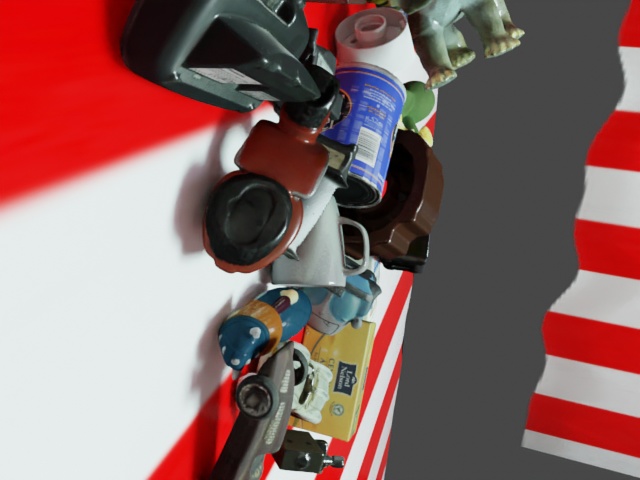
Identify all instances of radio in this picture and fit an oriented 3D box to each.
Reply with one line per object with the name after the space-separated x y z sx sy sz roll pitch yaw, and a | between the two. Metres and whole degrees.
0.135 -0.021 0.833 0.229 0.073 0.131 34 63 -77 | radio

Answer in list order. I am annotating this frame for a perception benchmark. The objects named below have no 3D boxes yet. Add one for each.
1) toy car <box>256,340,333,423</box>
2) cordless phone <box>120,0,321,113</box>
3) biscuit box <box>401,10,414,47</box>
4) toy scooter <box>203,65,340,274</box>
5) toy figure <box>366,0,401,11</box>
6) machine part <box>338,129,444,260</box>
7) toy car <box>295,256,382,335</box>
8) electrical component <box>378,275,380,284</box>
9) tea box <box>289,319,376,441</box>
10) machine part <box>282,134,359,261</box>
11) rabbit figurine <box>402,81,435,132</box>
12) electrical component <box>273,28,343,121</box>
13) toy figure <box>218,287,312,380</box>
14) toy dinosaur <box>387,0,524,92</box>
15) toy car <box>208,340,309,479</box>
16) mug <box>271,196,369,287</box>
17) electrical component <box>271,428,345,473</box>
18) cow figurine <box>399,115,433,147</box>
-0.027 0.177 0.666 0.201 0.056 0.073 57 45 -57 | toy car
-0.059 -0.182 0.342 0.146 0.089 0.184 -12 100 -72 | cordless phone
0.126 -0.402 0.850 0.063 0.059 0.202 -61 156 -53 | biscuit box
-0.040 -0.050 0.461 0.184 0.075 0.135 -64 -174 -14 | toy scooter
0.094 -0.355 0.733 0.180 0.082 0.089 -30 127 -73 | toy figure
0.074 -0.057 0.688 0.056 0.180 0.179 31 68 -46 | machine part
0.013 0.070 0.714 0.103 0.109 0.161 -57 177 5 | toy car
0.072 0.091 0.987 0.115 0.058 0.134 -25 124 -69 | electrical component
0.018 0.194 0.791 0.068 0.098 0.169 36 64 -74 | tea box
-0.019 -0.049 0.552 0.039 0.084 0.139 102 11 -78 | machine part
0.120 -0.190 0.876 0.159 0.121 0.170 32 83 -51 | rabbit figurine
-0.013 -0.156 0.539 0.119 0.048 0.074 6 94 -75 | electrical component
-0.057 0.085 0.528 0.154 0.058 0.064 -19 113 -67 | toy figure
0.152 -0.299 0.641 0.192 0.131 0.405 63 21 -14 | toy dinosaur
-0.064 0.187 0.502 0.202 0.053 0.089 -64 164 14 | toy car
-0.001 -0.002 0.592 0.080 0.110 0.107 13 75 -66 | mug
-0.031 0.259 0.650 0.078 0.102 0.045 20 -84 64 | electrical component
0.076 -0.165 0.757 0.167 0.098 0.068 45 44 -24 | cow figurine
